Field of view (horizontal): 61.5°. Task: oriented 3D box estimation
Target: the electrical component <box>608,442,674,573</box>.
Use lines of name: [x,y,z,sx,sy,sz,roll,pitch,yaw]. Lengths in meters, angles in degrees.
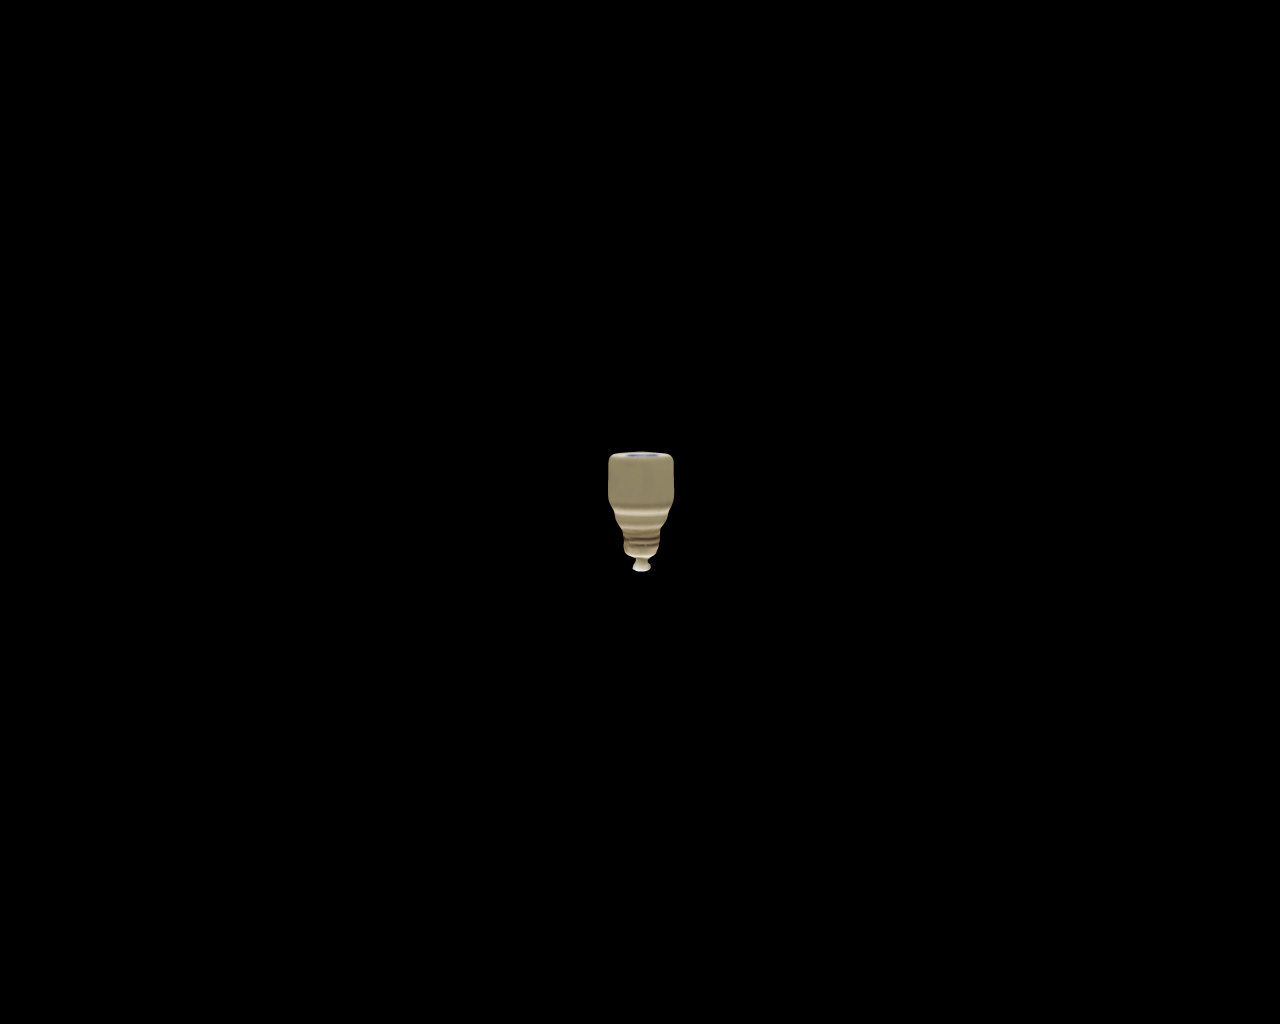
electrical component: [0.001,-0.003,0.650,0.040,0.078,0.040,0,5,0]
